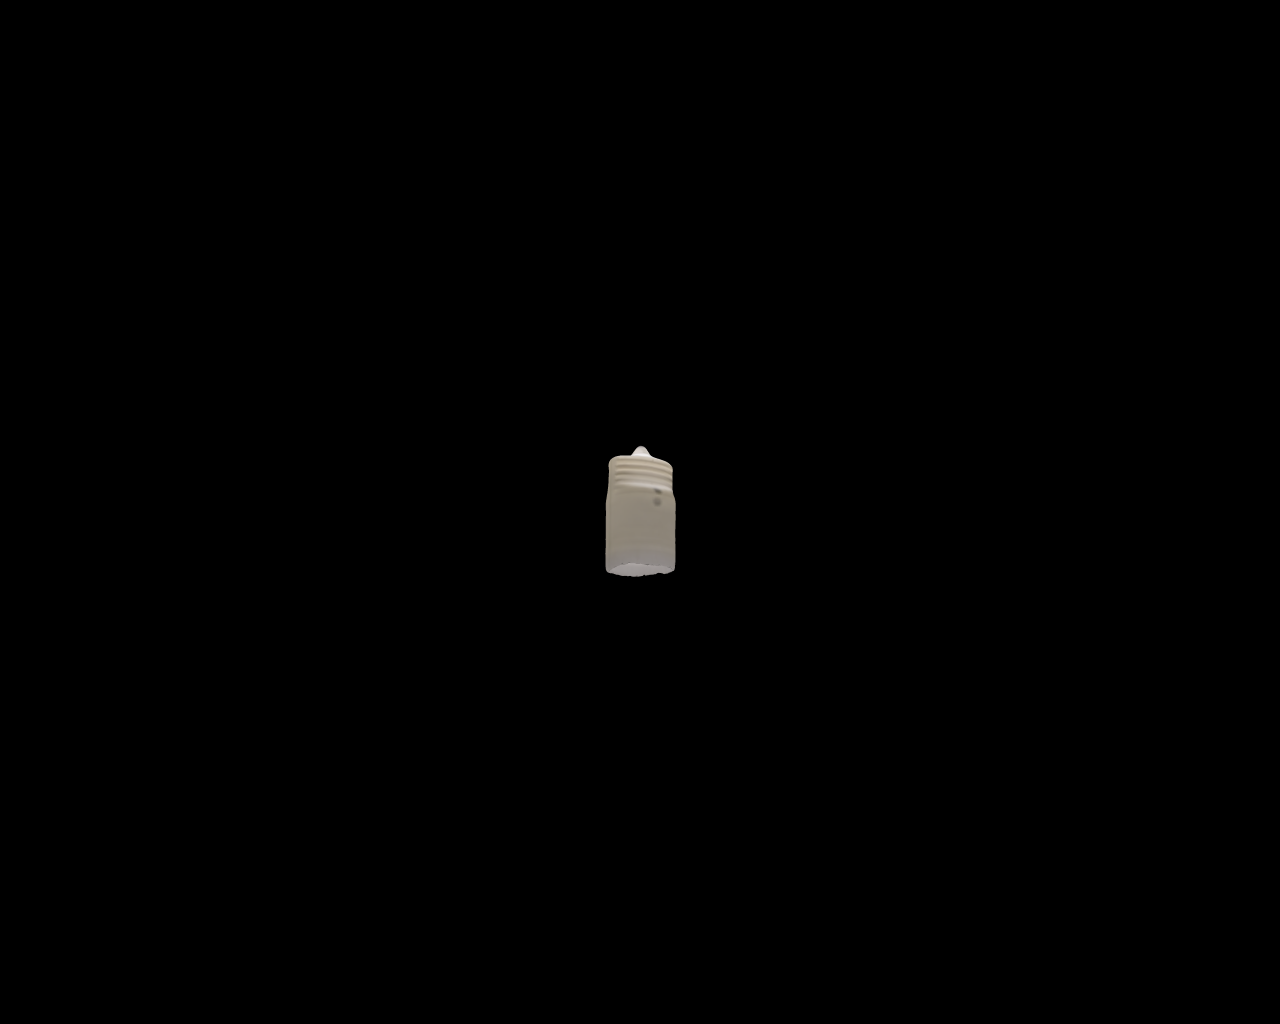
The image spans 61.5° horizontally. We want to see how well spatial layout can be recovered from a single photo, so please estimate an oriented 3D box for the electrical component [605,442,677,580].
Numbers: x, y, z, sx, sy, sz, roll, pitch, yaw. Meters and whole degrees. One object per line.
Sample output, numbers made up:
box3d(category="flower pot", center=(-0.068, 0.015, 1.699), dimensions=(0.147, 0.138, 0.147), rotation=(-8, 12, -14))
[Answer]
box3d(category="electrical component", center=(0.001, -0.003, 0.650), dimensions=(0.043, 0.081, 0.043), rotation=(0, -14, 0))
